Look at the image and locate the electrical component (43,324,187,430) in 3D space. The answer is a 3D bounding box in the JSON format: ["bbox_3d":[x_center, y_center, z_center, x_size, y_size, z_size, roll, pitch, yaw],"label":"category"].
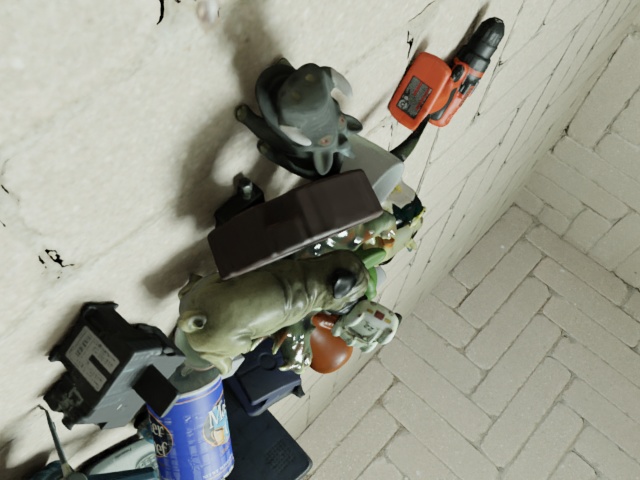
[{"bbox_3d":[-0.221,0.154,0.612,0.115,0.058,0.134,-47,162,-2],"label":"electrical component"}]

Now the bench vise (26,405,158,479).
[{"bbox_3d":[-0.285,0.304,0.631,0.240,0.129,0.223,12,127,-51],"label":"bench vise"}]

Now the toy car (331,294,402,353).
[{"bbox_3d":[0.066,0.134,0.828,0.056,0.073,0.201,-60,179,-22],"label":"toy car"}]

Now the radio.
[{"bbox_3d":[-0.133,0.359,0.963,0.131,0.230,0.073,-41,158,-16],"label":"radio"}]

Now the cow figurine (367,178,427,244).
[{"bbox_3d":[0.113,-0.043,0.945,0.167,0.098,0.068,-36,164,-38],"label":"cow figurine"}]

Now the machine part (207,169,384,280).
[{"bbox_3d":[-0.026,-0.017,0.546,0.179,0.056,0.179,-23,180,0],"label":"machine part"}]

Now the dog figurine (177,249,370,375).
[{"bbox_3d":[-0.047,0.062,0.613,0.191,0.121,0.172,-23,-177,16],"label":"dog figurine"}]

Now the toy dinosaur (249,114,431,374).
[{"bbox_3d":[0.005,-0.004,0.749,0.192,0.131,0.404,-17,137,-56],"label":"toy dinosaur"}]

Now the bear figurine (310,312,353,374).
[{"bbox_3d":[-0.030,0.145,0.951,0.120,0.195,0.132,-42,-159,2],"label":"bear figurine"}]

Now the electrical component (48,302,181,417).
[{"bbox_3d":[-0.193,0.123,0.515,0.075,0.119,0.047,-50,163,8],"label":"electrical component"}]

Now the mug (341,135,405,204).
[{"bbox_3d":[0.029,-0.081,0.647,0.109,0.107,0.081,-52,162,19],"label":"mug"}]

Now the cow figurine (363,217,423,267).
[{"bbox_3d":[0.162,-0.008,1.155,0.195,0.086,0.127,-37,153,-40],"label":"cow figurine"}]

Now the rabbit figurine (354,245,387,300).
[{"bbox_3d":[0.060,0.072,1.011,0.159,0.121,0.170,-58,165,4],"label":"rabbit figurine"}]

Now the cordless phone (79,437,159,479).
[{"bbox_3d":[-0.267,0.400,0.797,0.088,0.184,0.146,-51,163,19],"label":"cordless phone"}]

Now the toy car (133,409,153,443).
[{"bbox_3d":[-0.208,0.285,0.840,0.109,0.103,0.161,-48,164,-8],"label":"toy car"}]

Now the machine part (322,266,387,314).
[{"bbox_3d":[0.067,0.118,1.195,0.243,0.079,0.079,-42,161,-19],"label":"machine part"}]

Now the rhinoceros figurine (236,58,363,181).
[{"bbox_3d":[-0.015,-0.102,0.494,0.073,0.112,0.190,-46,170,-5],"label":"rhinoceros figurine"}]

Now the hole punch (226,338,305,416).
[{"bbox_3d":[-0.103,0.229,0.941,0.116,0.142,0.092,-30,153,-19],"label":"hole punch"}]

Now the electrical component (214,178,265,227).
[{"bbox_3d":[-0.091,-0.031,0.603,0.063,0.021,0.094,-42,162,-19],"label":"electrical component"}]
